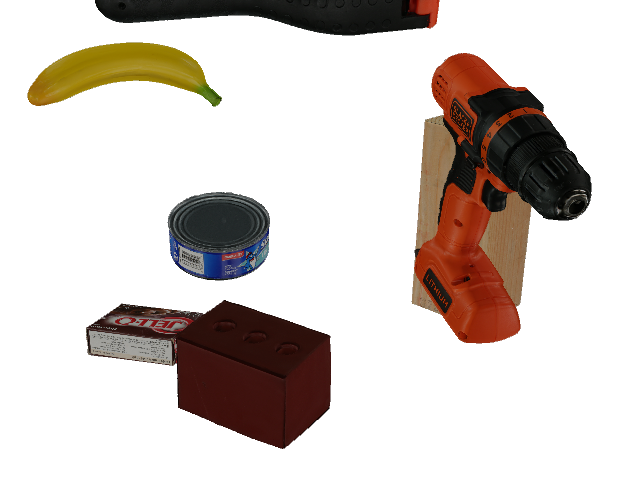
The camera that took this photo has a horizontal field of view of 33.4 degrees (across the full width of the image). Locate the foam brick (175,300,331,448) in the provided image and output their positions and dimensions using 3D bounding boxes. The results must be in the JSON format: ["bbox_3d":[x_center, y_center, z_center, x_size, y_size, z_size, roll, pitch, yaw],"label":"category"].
[{"bbox_3d":[-0.039,0.077,0.626,0.078,0.051,0.052,16,28,26],"label":"foam brick"}]

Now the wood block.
[{"bbox_3d":[0.163,-0.026,1.132,0.090,0.206,0.090,20,27,38],"label":"wood block"}]

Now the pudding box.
[{"bbox_3d":[-0.203,0.109,1.249,0.114,0.039,0.090,3,15,17],"label":"pudding box"}]

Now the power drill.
[{"bbox_3d":[0.125,-0.019,0.771,0.057,0.188,0.184,-6,37,-17],"label":"power drill"}]

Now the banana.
[{"bbox_3d":[-0.192,-0.163,1.039,0.197,0.070,0.037,-6,-39,-30],"label":"banana"}]

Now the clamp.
[{"bbox_3d":[-0.027,-0.131,0.547,0.171,0.039,0.120,12,41,15],"label":"clamp"}]

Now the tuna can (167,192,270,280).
[{"bbox_3d":[-0.085,-0.004,0.903,0.086,0.034,0.086,1,36,-1],"label":"tuna can"}]
